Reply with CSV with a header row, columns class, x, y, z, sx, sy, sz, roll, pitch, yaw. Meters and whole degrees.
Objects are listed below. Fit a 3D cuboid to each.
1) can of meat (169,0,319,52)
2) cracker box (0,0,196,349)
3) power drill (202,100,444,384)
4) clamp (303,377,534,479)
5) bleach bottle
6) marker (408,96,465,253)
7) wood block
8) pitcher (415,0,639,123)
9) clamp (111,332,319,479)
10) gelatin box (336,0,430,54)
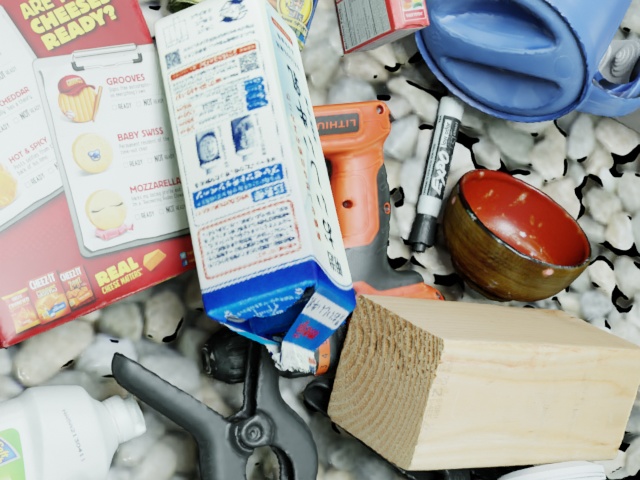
class,x,y,z,sx,sy,sz,roll,pitch,yaw
can of meat,-0.047,-0.184,0.744,0.102,0.058,0.084,20,83,-19
cracker box,-0.171,-0.060,0.673,0.163,0.072,0.214,-24,96,-30
power drill,-0.005,0.001,0.753,0.184,0.057,0.187,-10,94,-24
clamp,0.087,0.187,0.758,0.209,0.036,0.164,16,48,-32
bleach bottle,-0.224,0.164,0.655,0.250,0.068,0.102,-22,97,-23
marker,0.088,-0.049,0.810,0.020,0.020,0.121,16,82,-20
wood block,0.119,0.099,0.741,0.205,0.091,0.090,7,102,-38
pitcher,0.189,-0.205,0.783,0.242,0.145,0.149,-54,128,-27
clamp,-0.059,0.121,0.685,0.120,0.039,0.171,-17,91,-17
gelatin box,0.041,-0.178,0.759,0.030,0.089,0.073,-12,92,-22
